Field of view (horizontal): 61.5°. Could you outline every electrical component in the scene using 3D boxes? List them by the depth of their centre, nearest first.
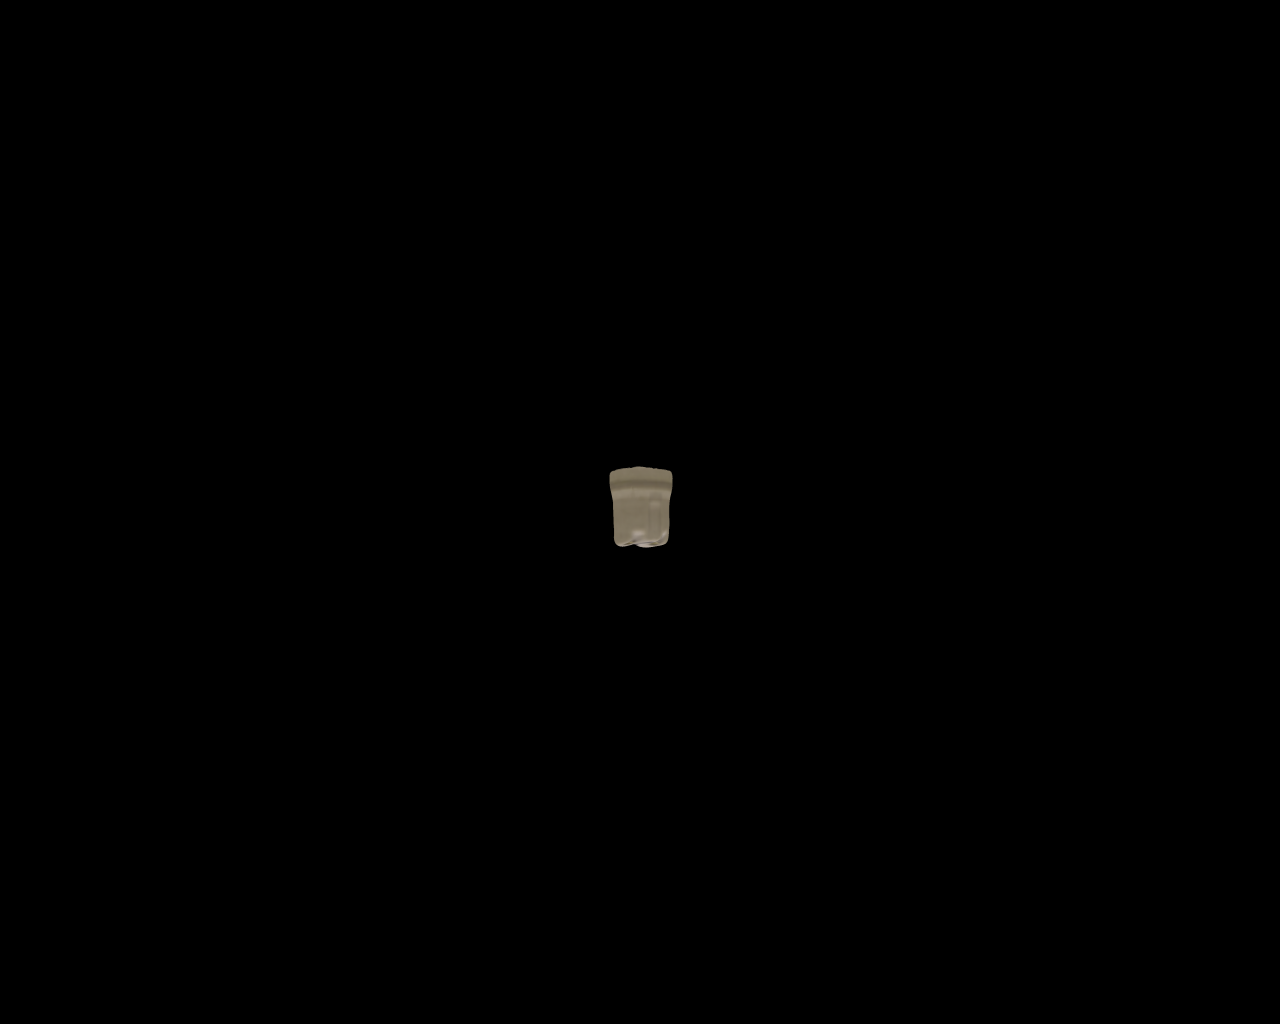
[{"bbox_3d":[0.001,-0.003,0.650,0.040,0.046,0.040,0,-5,0],"label":"electrical component"}]
